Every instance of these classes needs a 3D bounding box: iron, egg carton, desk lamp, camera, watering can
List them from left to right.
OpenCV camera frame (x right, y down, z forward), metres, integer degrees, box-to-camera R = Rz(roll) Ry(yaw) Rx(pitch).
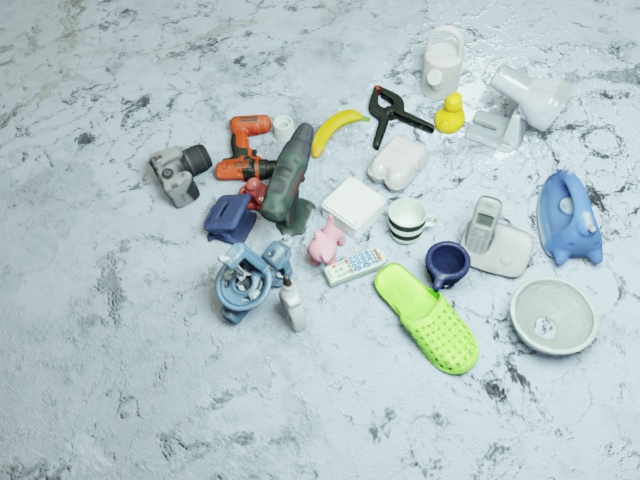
[{"bbox_3d":[-0.329,-0.175,1.387,0.137,0.101,0.143,-28,60,-14],"label":"camera"},{"bbox_3d":[0.191,-0.184,1.379,0.107,0.069,0.150,30,64,21],"label":"egg carton"},{"bbox_3d":[0.318,-0.459,1.475,0.101,0.194,0.173,-2,57,3],"label":"watering can"},{"bbox_3d":[0.467,-0.310,1.357,0.202,0.214,0.118,23,61,17],"label":"desk lamp"},{"bbox_3d":[0.543,-0.077,1.244,0.118,0.141,0.258,-3,57,2],"label":"iron"}]

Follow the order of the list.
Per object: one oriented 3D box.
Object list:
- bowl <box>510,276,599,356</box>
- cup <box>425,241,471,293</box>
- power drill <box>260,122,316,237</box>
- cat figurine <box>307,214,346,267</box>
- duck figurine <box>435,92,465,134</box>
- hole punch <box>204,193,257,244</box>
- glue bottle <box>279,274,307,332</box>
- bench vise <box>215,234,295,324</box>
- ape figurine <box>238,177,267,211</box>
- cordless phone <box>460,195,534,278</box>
[{"bbox_3d":[0.454,0.161,1.135,0.167,0.075,0.167,-2,57,3],"label":"bowl"},{"bbox_3d":[0.257,0.073,1.192,0.091,0.095,0.118,20,60,16],"label":"cup"},{"bbox_3d":[-0.061,-0.115,1.266,0.075,0.208,0.230,14,59,13],"label":"power drill"},{"bbox_3d":[0.011,0.004,1.239,0.067,0.118,0.128,11,58,11],"label":"cat figurine"},{"bbox_3d":[0.333,-0.329,1.454,0.077,0.086,0.105,22,61,17],"label":"duck figurine"},{"bbox_3d":[-0.210,-0.053,1.306,0.101,0.091,0.109,14,59,13],"label":"hole punch"},{"bbox_3d":[-0.058,0.116,1.138,0.037,0.173,0.078,-24,59,-11],"label":"glue bottle"},{"bbox_3d":[-0.142,0.047,1.160,0.121,0.220,0.207,18,60,15],"label":"bench vise"},{"bbox_3d":[-0.152,-0.112,1.340,0.076,0.092,0.077,-31,60,-16],"label":"ape figurine"},{"bbox_3d":[0.372,-0.011,1.186,0.147,0.185,0.094,15,59,13],"label":"cordless phone"}]
